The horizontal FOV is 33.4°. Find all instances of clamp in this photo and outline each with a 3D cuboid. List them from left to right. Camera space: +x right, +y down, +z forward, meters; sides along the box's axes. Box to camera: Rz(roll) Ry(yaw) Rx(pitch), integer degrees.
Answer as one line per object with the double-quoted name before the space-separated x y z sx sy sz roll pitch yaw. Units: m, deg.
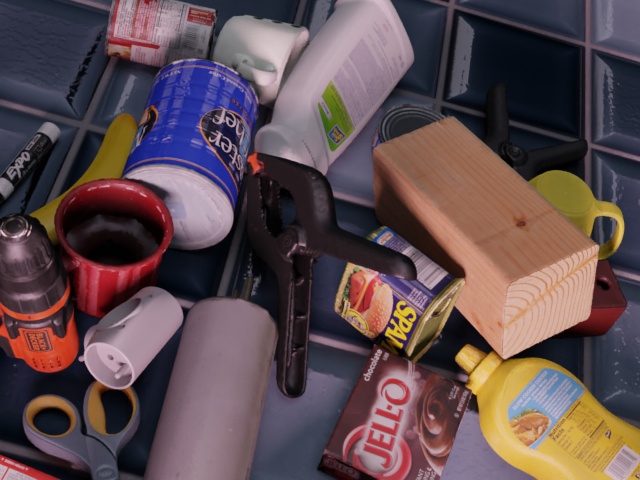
"clamp" -0.006 0.001 0.873 0.036 0.165 0.210 12 48 -43
"clamp" 0.183 -0.089 1.076 0.120 0.039 0.171 40 53 17

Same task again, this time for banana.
"banana" -0.209 -0.046 0.934 0.070 0.037 0.197 34 52 12

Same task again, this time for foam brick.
"foam brick" 0.228 0.054 0.968 0.078 0.051 0.053 -2 54 -17

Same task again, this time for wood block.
"wood block" 0.136 -0.009 0.925 0.090 0.090 0.206 -22 45 -17

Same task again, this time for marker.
"marker" -0.267 -0.060 0.941 0.020 0.020 0.121 25 51 4

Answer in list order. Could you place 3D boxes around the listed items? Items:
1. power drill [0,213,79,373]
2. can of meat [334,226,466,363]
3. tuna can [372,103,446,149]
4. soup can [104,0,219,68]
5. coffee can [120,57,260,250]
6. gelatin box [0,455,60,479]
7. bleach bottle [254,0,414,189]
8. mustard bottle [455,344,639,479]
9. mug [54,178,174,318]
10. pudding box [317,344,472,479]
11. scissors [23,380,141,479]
"power drill" -0.273 0.042 0.765 0.187 0.184 0.057 0 55 -4
"can of meat" 0.064 0.048 0.896 0.084 0.102 0.057 38 53 17
"tuna can" 0.095 -0.093 1.058 0.086 0.034 0.086 8 51 -10
"soup can" -0.156 -0.205 1.054 0.102 0.069 0.068 11 51 -8
"coffee can" -0.115 -0.077 0.942 0.102 0.103 0.140 14 50 -5
"gelatin box" -0.232 0.196 0.743 0.073 0.030 0.089 22 50 0
"bleach bottle" 0.003 -0.138 1.029 0.250 0.068 0.102 -54 124 -38
"mustard bottle" 0.189 0.153 0.875 0.192 0.058 0.096 40 59 16
"mug" -0.178 0.016 0.865 0.093 0.082 0.117 39 53 15
"pudding box" 0.060 0.151 0.853 0.090 0.039 0.113 25 51 5
"scissors" -0.170 0.165 0.754 0.096 0.016 0.202 0 32 -4
